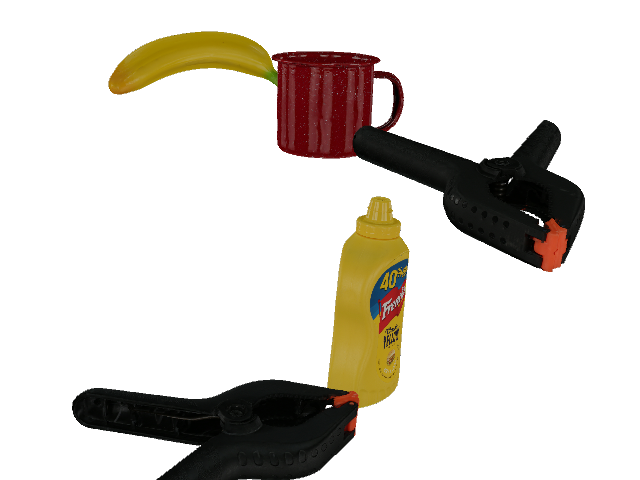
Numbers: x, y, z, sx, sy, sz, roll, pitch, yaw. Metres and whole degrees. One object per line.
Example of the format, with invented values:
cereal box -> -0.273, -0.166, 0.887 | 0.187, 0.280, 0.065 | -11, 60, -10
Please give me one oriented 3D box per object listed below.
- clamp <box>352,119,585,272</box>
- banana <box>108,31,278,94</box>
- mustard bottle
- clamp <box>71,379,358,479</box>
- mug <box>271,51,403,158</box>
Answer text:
clamp -> 0.113, -0.039, 0.743 | 0.164, 0.036, 0.210 | -1, 27, -5
banana -> -0.127, -0.182, 1.081 | 0.197, 0.070, 0.037 | -8, -39, -29
mustard bottle -> 0.048, 0.053, 1.000 | 0.058, 0.192, 0.096 | 13, 18, 28
clamp -> -0.053, 0.120, 0.618 | 0.171, 0.039, 0.120 | -4, 34, -16
mug -> 0.015, -0.118, 0.924 | 0.117, 0.081, 0.093 | -3, 16, -15
